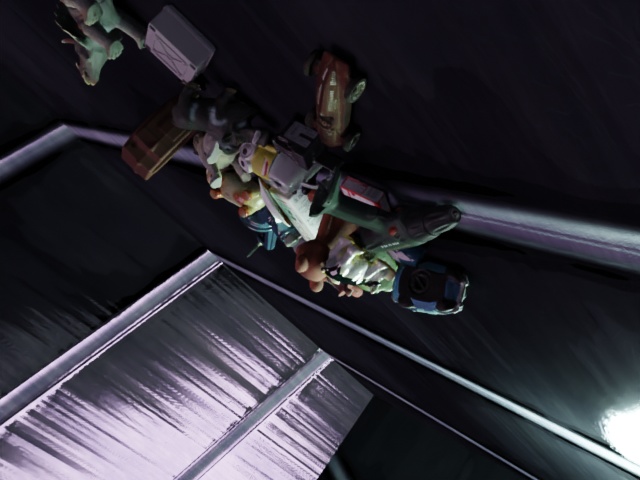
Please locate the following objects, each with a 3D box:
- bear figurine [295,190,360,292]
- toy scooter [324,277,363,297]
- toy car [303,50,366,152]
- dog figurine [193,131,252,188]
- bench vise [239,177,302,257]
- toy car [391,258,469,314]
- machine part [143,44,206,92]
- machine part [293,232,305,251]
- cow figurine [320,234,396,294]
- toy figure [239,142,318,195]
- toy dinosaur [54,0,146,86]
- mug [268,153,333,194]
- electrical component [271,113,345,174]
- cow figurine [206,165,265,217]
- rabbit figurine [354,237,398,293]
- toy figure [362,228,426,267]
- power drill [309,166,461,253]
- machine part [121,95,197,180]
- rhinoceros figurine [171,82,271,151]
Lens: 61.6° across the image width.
[{"bbox_3d":[0.000,-0.002,1.121,0.132,0.196,0.120,24,162,44],"label":"bear figurine"},{"bbox_3d":[0.046,0.105,1.503,0.184,0.075,0.135,38,-171,-5],"label":"toy scooter"},{"bbox_3d":[0.017,-0.199,0.797,0.089,0.053,0.202,38,166,12],"label":"toy car"},{"bbox_3d":[-0.234,-0.232,1.211,0.191,0.121,0.172,52,134,36],"label":"dog figurine"},{"bbox_3d":[-0.128,-0.042,1.400,0.224,0.129,0.240,42,148,16],"label":"bench vise"},{"bbox_3d":[0.235,0.098,1.092,0.162,0.109,0.103,7,170,42],"label":"toy car"},{"bbox_3d":[-0.288,-0.349,1.076,0.138,0.039,0.084,45,172,-30],"label":"machine part"},{"bbox_3d":[0.005,0.022,1.402,0.243,0.079,0.079,18,155,49],"label":"machine part"},{"bbox_3d":[0.081,0.062,1.074,0.167,0.098,0.068,30,-167,-40],"label":"cow figurine"},{"bbox_3d":[-0.087,-0.152,1.106,0.180,0.082,0.089,25,-173,20],"label":"toy figure"},{"bbox_3d":[-0.433,-0.452,0.978,0.192,0.131,0.404,35,158,10],"label":"toy dinosaur"},{"bbox_3d":[-0.038,-0.132,1.003,0.109,0.107,0.081,39,166,4],"label":"mug"},{"bbox_3d":[-0.016,-0.161,0.934,0.119,0.075,0.047,36,165,24],"label":"electrical component"},{"bbox_3d":[-0.201,-0.137,1.296,0.195,0.127,0.085,31,122,27],"label":"cow figurine"},{"bbox_3d":[0.109,0.041,1.222,0.159,0.121,0.170,38,-176,-26],"label":"rabbit figurine"},{"bbox_3d":[0.137,-0.006,1.069,0.155,0.058,0.064,35,145,19],"label":"toy figure"},{"bbox_3d":[0.098,-0.050,0.920,0.207,0.086,0.232,18,161,-17],"label":"power drill"},{"bbox_3d":[-0.358,-0.239,1.233,0.087,0.201,0.201,44,164,-13],"label":"machine part"},{"bbox_3d":[-0.186,-0.229,1.026,0.190,0.112,0.073,14,171,-9],"label":"rhinoceros figurine"}]
